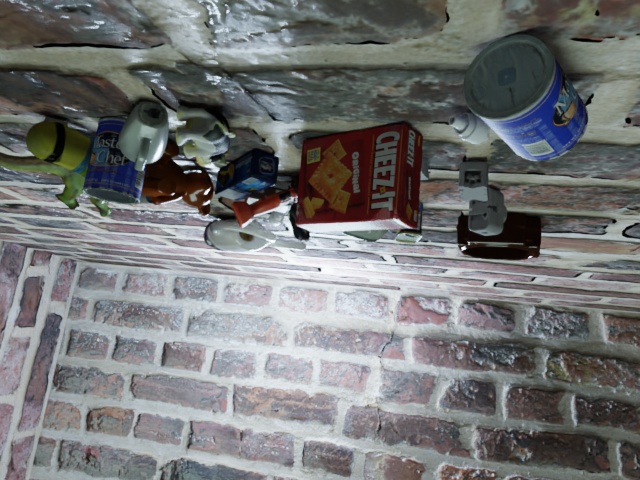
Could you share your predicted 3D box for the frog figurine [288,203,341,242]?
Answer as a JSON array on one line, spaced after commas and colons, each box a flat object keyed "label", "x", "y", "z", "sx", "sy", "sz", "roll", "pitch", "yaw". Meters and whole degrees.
[{"label": "frog figurine", "x": 0.004, "y": -0.067, "z": 1.324, "sx": 0.161, "sy": 0.124, "sz": 0.135, "roll": -27, "pitch": 168, "yaw": -19}]

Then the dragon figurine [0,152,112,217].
[{"label": "dragon figurine", "x": -0.509, "y": -0.164, "z": 1.164, "sx": 0.241, "sy": 0.124, "sz": 0.407, "roll": -21, "pitch": 158, "yaw": 28}]

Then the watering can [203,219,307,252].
[{"label": "watering can", "x": -0.223, "y": -0.005, "z": 1.664, "sx": 0.224, "sy": 0.105, "sz": 0.345, "roll": -2, "pitch": 165, "yaw": 40}]
